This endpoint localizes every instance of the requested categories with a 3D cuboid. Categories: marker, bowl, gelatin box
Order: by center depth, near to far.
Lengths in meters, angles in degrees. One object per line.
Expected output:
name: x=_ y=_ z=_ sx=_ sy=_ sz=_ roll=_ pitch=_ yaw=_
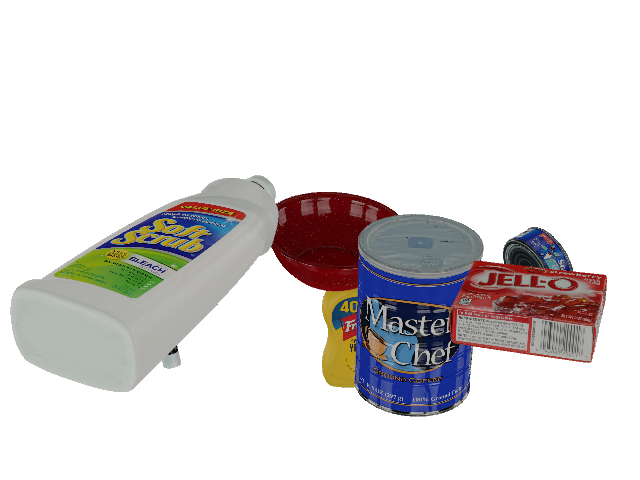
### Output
gelatin box: x=0.132 y=0.042 z=0.677 sx=0.089 sy=0.030 sz=0.073 roll=7 pitch=24 yaw=18
marker: x=-0.165 y=0.074 z=1.109 sx=0.020 sy=0.121 sz=0.020 roll=-9 pitch=16 yaw=2
bowl: x=0.015 y=0.008 z=1.174 sx=0.162 sy=0.055 sz=0.162 roll=3 pitch=32 yaw=-2

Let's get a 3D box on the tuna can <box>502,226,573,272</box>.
tuna can: x=0.248 y=0.030 z=1.220 sx=0.033 sy=0.086 sz=0.086 roll=-27 pitch=10 yaw=-20

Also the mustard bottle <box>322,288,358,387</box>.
mustard bottle: x=0.051 y=0.103 z=1.447 sx=0.096 sy=0.192 sz=0.058 roll=-4 pitch=21 yaw=-10

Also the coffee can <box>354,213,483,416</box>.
coffee can: x=0.081 y=0.062 z=0.904 sx=0.103 sy=0.140 sz=0.103 roll=0 pitch=27 yaw=0

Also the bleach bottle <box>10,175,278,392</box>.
bleach bottle: x=-0.109 y=0.012 z=0.789 sx=0.103 sy=0.068 sz=0.250 roll=15 pitch=33 yaw=20
